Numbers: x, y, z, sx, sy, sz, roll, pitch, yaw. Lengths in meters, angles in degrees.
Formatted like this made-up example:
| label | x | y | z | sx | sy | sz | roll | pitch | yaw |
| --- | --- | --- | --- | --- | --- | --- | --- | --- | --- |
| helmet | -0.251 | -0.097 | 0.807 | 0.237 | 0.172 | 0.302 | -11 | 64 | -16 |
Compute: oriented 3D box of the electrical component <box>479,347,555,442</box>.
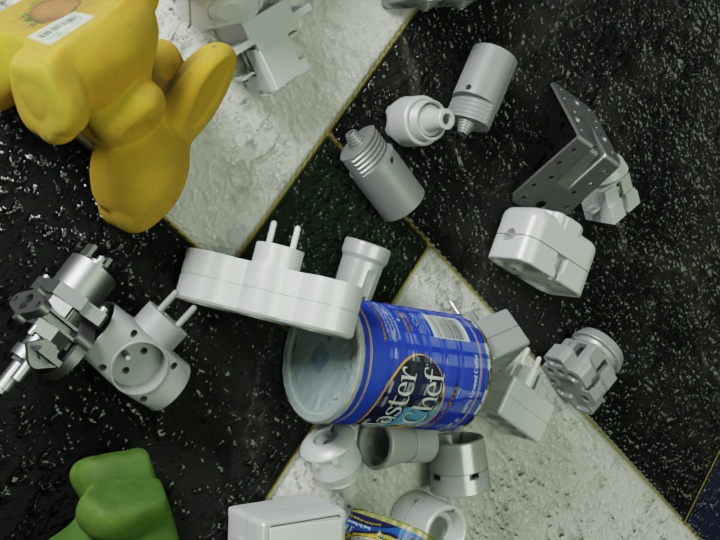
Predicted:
| label | x | y | z | sx | sy | sz | roll | pitch | yaw |
| --- | --- | --- | --- | --- | --- | --- | --- | --- | --- |
| electrical component | 0.149 | 0.111 | 1.011 | 0.066 | 0.047 | 0.076 | 37 | 72 | -33 |

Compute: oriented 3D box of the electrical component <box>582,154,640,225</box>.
| label | x | y | z | sx | sy | sz | roll | pitch | yaw |
| --- | --- | --- | --- | --- | --- | --- | --- | --- | --- |
| electrical component | 0.246 | -0.082 | 1.071 | 0.066 | 0.048 | 0.055 | -37 | 121 | -28 |

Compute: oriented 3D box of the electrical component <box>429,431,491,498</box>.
| label | x | y | z | sx | sy | sz | roll | pitch | yaw |
| --- | --- | --- | --- | --- | --- | --- | --- | --- | --- |
| electrical component | 0.089 | 0.174 | 0.968 | 0.055 | 0.055 | 0.047 | -8 | 95 | -36 |

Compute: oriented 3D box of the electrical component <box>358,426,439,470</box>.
| label | x | y | z | sx | sy | sz | roll | pitch | yaw |
| --- | --- | --- | --- | --- | --- | --- | --- | --- | --- |
| electrical component | 0.037 | 0.151 | 0.936 | 0.065 | 0.044 | 0.044 | 7 | 90 | -42 |

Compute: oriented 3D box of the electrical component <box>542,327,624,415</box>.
| label | x | y | z | sx | sy | sz | roll | pitch | yaw |
| --- | --- | --- | --- | --- | --- | --- | --- | --- | --- |
| electrical component | 0.222 | 0.094 | 1.059 | 0.057 | 0.058 | 0.078 | -45 | 117 | -22 |

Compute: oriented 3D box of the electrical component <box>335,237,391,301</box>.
| label | x | y | z | sx | sy | sz | roll | pitch | yaw |
| --- | --- | --- | --- | --- | --- | --- | --- | --- | --- |
| electrical component | 0.000 | 0.000 | 0.898 | 0.040 | 0.040 | 0.046 | 20 | 87 | -36 |

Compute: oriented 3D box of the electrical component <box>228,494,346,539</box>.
| label | x | y | z | sx | sy | sz | roll | pitch | yaw |
| --- | --- | --- | --- | --- | --- | --- | --- | --- | --- |
| electrical component | -0.052 | 0.220 | 0.862 | 0.096 | 0.061 | 0.061 | 0 | 94 | -37 |

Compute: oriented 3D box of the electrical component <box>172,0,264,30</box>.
| label | x | y | z | sx | sy | sz | roll | pitch | yaw |
| --- | --- | --- | --- | --- | --- | --- | --- | --- | --- |
| electrical component | -0.104 | -0.217 | 0.774 | 0.080 | 0.051 | 0.080 | 3 | 63 | -6 |

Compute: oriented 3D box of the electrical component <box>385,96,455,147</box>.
| label | x | y | z | sx | sy | sz | roll | pitch | yaw |
| --- | --- | --- | --- | --- | --- | --- | --- | --- | --- |
| electrical component | 0.054 | -0.127 | 0.913 | 0.043 | 0.062 | 0.043 | -4 | 96 | -37 |

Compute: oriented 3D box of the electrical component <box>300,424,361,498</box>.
| label | x | y | z | sx | sy | sz | roll | pitch | yaw |
| --- | --- | --- | --- | --- | --- | --- | --- | --- | --- |
| electrical component | -0.019 | 0.161 | 0.894 | 0.048 | 0.048 | 0.062 | -37 | 121 | -29 |

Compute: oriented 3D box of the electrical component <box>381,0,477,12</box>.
| label | x | y | z | sx | sy | sz | roll | pitch | yaw |
| --- | --- | --- | --- | --- | --- | --- | --- | --- | --- |
| electrical component | 0.063 | -0.271 | 0.917 | 0.100 | 0.048 | 0.099 | -12 | 101 | -35 |

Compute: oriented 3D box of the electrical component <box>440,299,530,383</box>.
| label | x | y | z | sx | sy | sz | roll | pitch | yaw |
| --- | --- | --- | --- | --- | --- | --- | --- | --- | --- |
| electrical component | 0.096 | 0.061 | 0.958 | 0.047 | 0.083 | 0.075 | -19 | 67 | -34 |

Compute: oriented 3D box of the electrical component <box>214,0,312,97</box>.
| label | x | y | z | sx | sy | sz | roll | pitch | yaw |
| --- | --- | --- | --- | --- | --- | --- | --- | --- | --- |
| electrical component | -0.073 | -0.172 | 0.828 | 0.081 | 0.042 | 0.063 | -38 | 118 | -27 |

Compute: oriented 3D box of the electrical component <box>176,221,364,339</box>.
| label | x | y | z | sx | sy | sz | roll | pitch | yaw |
| --- | --- | --- | --- | --- | --- | --- | --- | --- | --- |
| electrical component | -0.064 | 0.000 | 0.803 | 0.052 | 0.138 | 0.073 | 47 | 56 | -79 |

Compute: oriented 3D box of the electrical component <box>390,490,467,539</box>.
| label | x | y | z | sx | sy | sz | roll | pitch | yaw |
| --- | --- | --- | --- | --- | --- | --- | --- | --- | --- |
| electrical component | 0.062 | 0.228 | 0.956 | 0.055 | 0.047 | 0.055 | -3 | 96 | -36 |

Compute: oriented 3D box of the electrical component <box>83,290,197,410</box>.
| label | x | y | z | sx | sy | sz | roll | pitch | yaw |
| --- | --- | --- | --- | --- | --- | --- | --- | --- | --- |
| electrical component | -0.152 | 0.050 | 0.778 | 0.079 | 0.044 | 0.077 | -47 | 120 | -4 |

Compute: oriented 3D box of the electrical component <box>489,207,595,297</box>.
| label | x | y | z | sx | sy | sz | roll | pitch | yaw |
| --- | --- | --- | --- | --- | --- | --- | --- | --- | --- |
| electrical component | 0.174 | -0.020 | 1.016 | 0.095 | 0.054 | 0.059 | 29 | 77 | -35 |

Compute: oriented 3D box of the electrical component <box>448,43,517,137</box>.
| label | x | y | z | sx | sy | sz | roll | pitch | yaw |
| --- | --- | --- | --- | --- | --- | --- | --- | --- | --- |
| electrical component | 0.106 | -0.157 | 0.961 | 0.043 | 0.043 | 0.081 | 32 | 75 | -34 |

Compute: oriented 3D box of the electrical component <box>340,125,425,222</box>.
| label | x | y | z | sx | sy | sz | roll | pitch | yaw |
| --- | --- | --- | --- | --- | --- | --- | --- | --- | --- |
| electrical component | 0.014 | -0.084 | 0.899 | 0.043 | 0.043 | 0.081 | -51 | 120 | -22 |
